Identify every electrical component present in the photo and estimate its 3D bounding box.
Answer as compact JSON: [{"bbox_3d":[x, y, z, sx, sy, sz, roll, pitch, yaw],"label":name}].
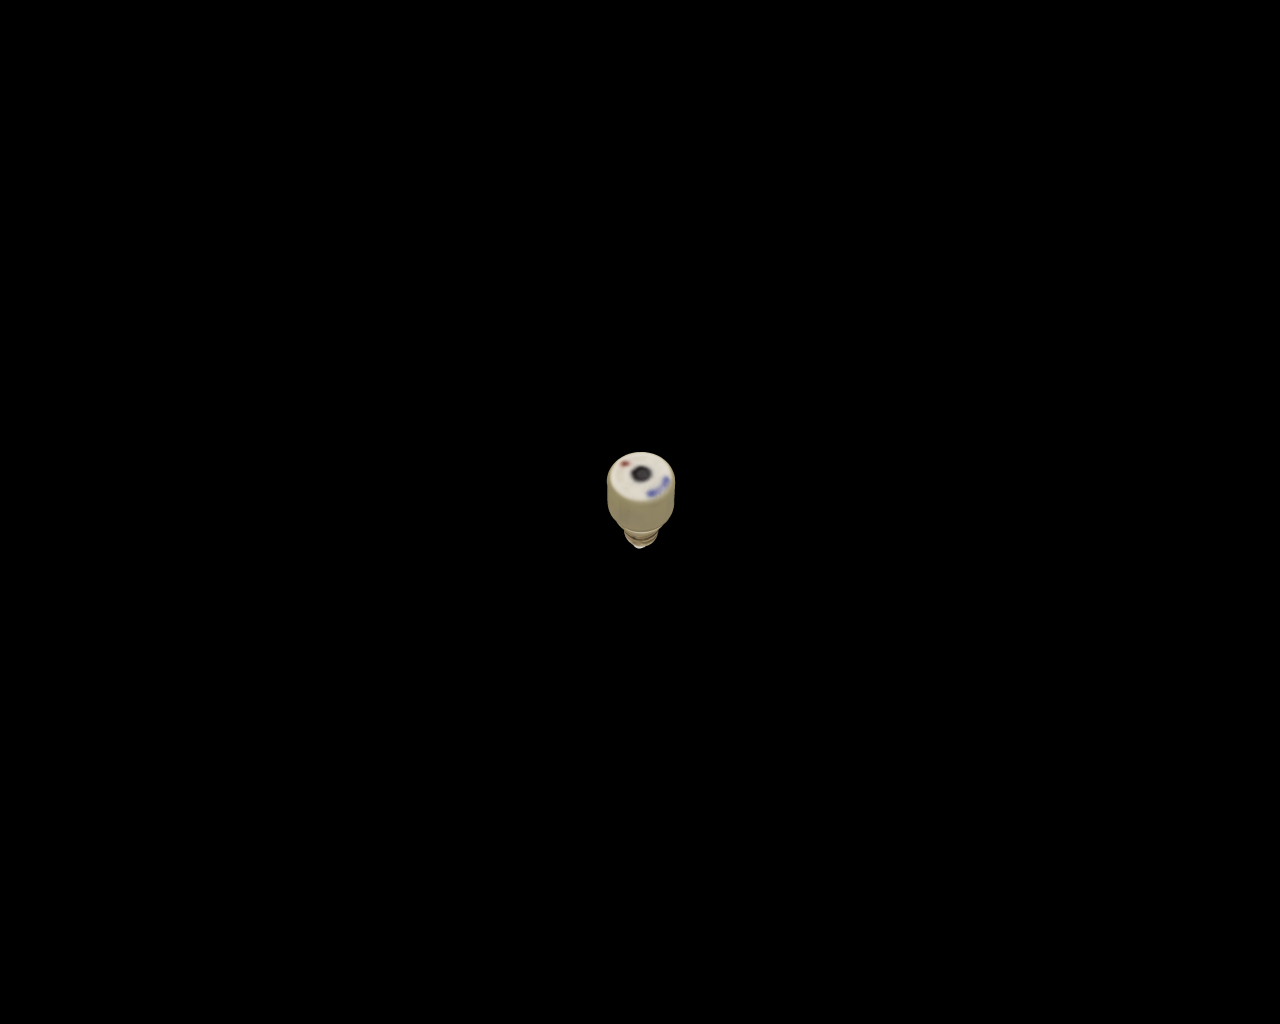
[{"bbox_3d":[0.001,-0.003,0.650,0.040,0.040,0.078,0,-36,0],"label":"electrical component"}]
